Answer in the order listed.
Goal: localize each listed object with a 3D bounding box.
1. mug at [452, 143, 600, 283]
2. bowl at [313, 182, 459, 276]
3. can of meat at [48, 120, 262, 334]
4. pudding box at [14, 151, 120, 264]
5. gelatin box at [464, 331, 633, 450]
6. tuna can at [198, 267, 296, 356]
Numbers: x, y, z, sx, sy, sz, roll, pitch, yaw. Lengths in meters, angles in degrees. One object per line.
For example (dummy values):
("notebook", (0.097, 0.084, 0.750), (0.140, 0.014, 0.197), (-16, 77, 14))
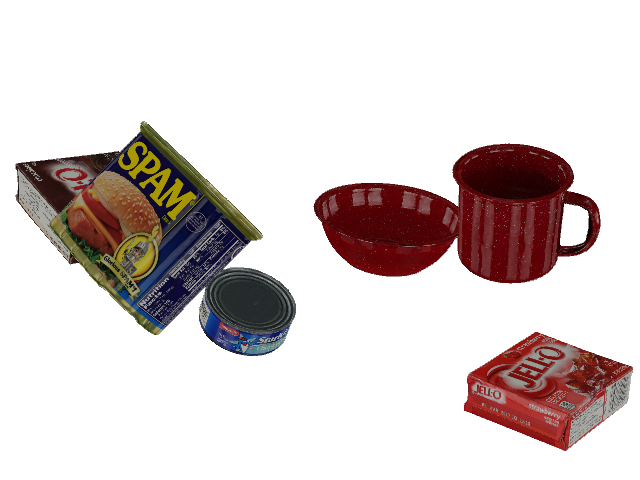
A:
("mug", (0.162, -0.018, 0.846), (0.117, 0.081, 0.093), (9, 35, 18))
("bowl", (0.071, -0.006, 1.127), (0.162, 0.055, 0.162), (4, 25, -2))
("can of meat", (-0.098, -0.007, 0.618), (0.102, 0.084, 0.057), (42, -3, 38))
("pudding box", (-0.174, -0.028, 0.826), (0.089, 0.039, 0.114), (-10, 31, -35))
("gelatin box", (0.146, 0.094, 0.684), (0.073, 0.030, 0.089), (19, 26, 37))
("tuna can", (-0.068, 0.065, 0.979), (0.086, 0.034, 0.086), (14, 36, -11))
